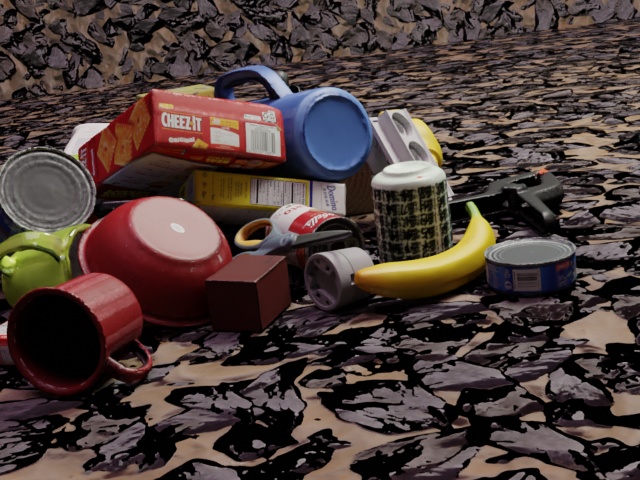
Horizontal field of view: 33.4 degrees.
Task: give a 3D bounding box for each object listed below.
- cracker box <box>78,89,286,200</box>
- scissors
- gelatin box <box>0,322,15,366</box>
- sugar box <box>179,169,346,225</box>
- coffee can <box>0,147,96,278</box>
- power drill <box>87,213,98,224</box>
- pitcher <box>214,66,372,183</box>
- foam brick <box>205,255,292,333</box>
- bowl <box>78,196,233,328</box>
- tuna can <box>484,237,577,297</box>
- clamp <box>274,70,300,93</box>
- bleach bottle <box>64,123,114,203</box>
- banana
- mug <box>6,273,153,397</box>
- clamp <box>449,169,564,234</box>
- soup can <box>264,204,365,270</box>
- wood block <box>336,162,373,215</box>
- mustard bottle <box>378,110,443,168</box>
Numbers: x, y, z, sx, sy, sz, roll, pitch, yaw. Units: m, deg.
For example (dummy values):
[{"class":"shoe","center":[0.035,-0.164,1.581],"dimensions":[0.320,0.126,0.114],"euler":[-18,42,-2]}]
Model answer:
[{"class":"cracker box","center":[-0.164,-0.101,1.229],"dimensions":[0.163,0.072,0.214],"euler":[4,-15,-34]},{"class":"scissors","center":[-0.045,0.017,1.063],"dimensions":[0.096,0.016,0.202],"euler":[-53,26,-12]},{"class":"gelatin box","center":[-0.257,0.088,0.985],"dimensions":[0.073,0.030,0.089],"euler":[-1,16,24]},{"class":"sugar box","center":[-0.067,-0.044,1.221],"dimensions":[0.176,0.048,0.093],"euler":[2,-11,-19]},{"class":"coffee can","center":[-0.307,-0.023,1.152],"dimensions":[0.102,0.103,0.140],"euler":[-16,-17,-30]},{"class":"power drill","center":[-0.361,-0.045,1.455],"dimensions":[0.184,0.057,0.188],"euler":[-6,18,-13]},{"class":"pitcher","center":[-0.048,-0.126,1.305],"dimensions":[0.149,0.145,0.243],"euler":[28,-16,-28]},{"class":"foam brick","center":[-0.066,0.050,1.004],"dimensions":[0.053,0.051,0.078],"euler":[1,17,22]},{"class":"bowl","center":[-0.147,0.008,1.027],"dimensions":[0.162,0.055,0.162],"euler":[18,36,-14]},{"class":"tuna can","center":[0.200,0.025,1.014],"dimensions":[0.086,0.034,0.086],"euler":[-7,15,2]},{"class":"clamp","center":[-0.043,-0.151,1.506],"dimensions":[0.039,0.171,0.120],"euler":[-1,6,14]},{"class":"bleach bottle","center":[-0.301,-0.088,1.387],"dimensions":[0.102,0.068,0.250],"euler":[0,21,2]},{"class":"banana","center":[0.116,0.021,1.033],"dimensions":[0.070,0.037,0.197],"euler":[31,39,28]},{"class":"mug","center":[-0.192,0.081,0.900],"dimensions":[0.117,0.093,0.081],"euler":[29,20,10]},{"class":"clamp","center":[0.234,-0.045,1.244],"dimensions":[0.165,0.036,0.209],"euler":[7,20,39]},{"class":"soup can","center":[-0.007,0.001,1.123],"dimensions":[0.068,0.068,0.102],"euler":[-14,17,-26]},{"class":"wood block","center":[0.046,-0.103,1.429],"dimensions":[0.090,0.090,0.206],"euler":[-9,15,-10]},{"class":"mustard bottle","center":[0.121,-0.116,1.433],"dimensions":[0.058,0.096,0.192],"euler":[-7,16,-11]}]
